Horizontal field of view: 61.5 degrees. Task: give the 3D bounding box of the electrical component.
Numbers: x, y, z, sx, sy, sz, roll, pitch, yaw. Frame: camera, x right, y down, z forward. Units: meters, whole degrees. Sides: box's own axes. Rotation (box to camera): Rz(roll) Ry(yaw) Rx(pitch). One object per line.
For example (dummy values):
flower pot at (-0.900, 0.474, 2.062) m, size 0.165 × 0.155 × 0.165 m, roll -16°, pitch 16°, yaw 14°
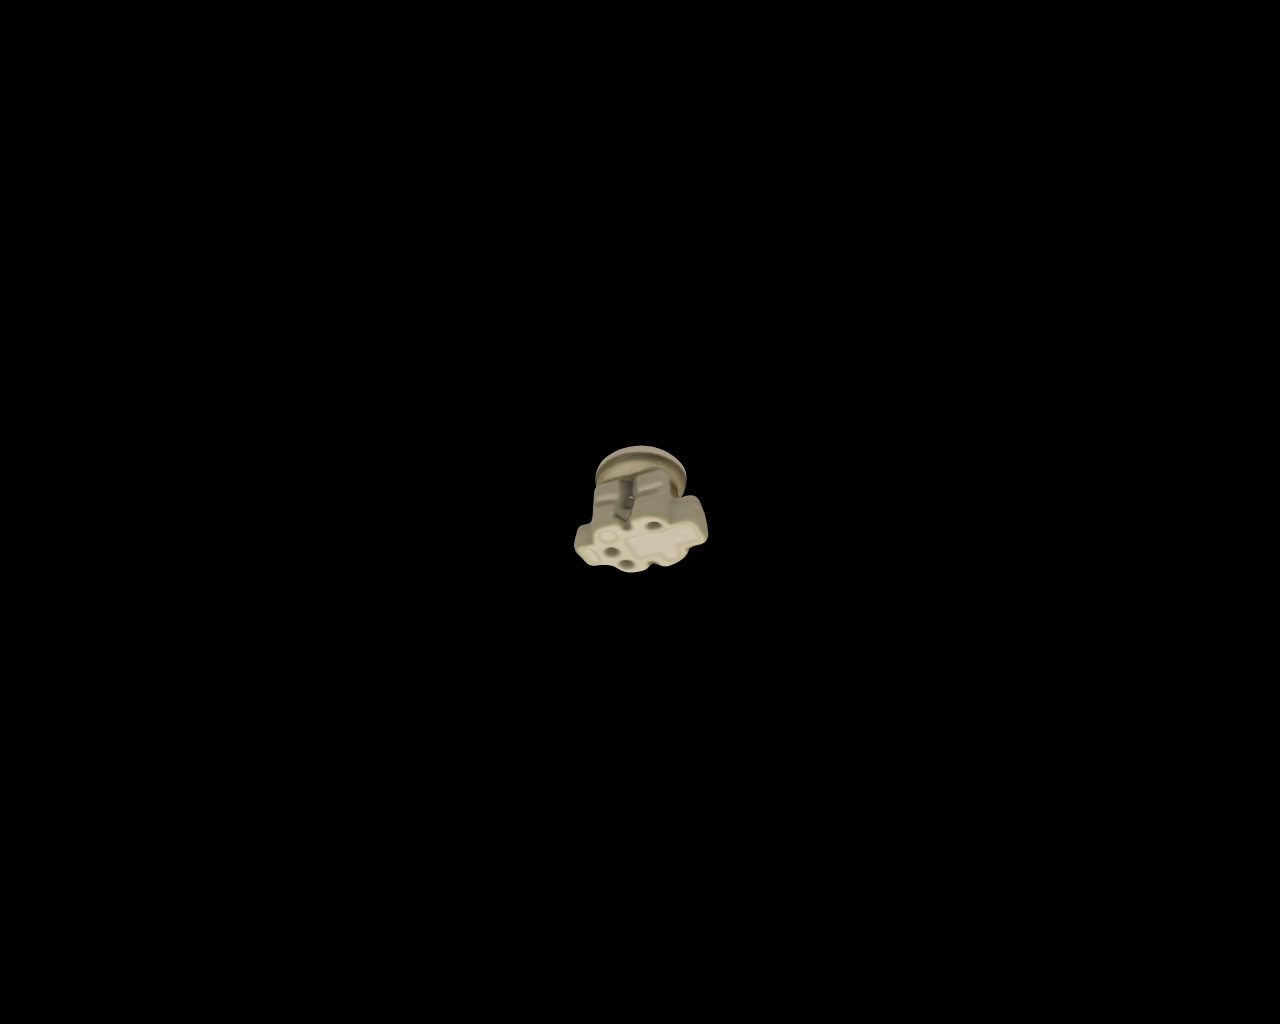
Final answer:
electrical component at (0.001, -0.003, 0.650) m, size 0.078 × 0.057 × 0.058 m, roll -14°, pitch -40°, yaw 17°
